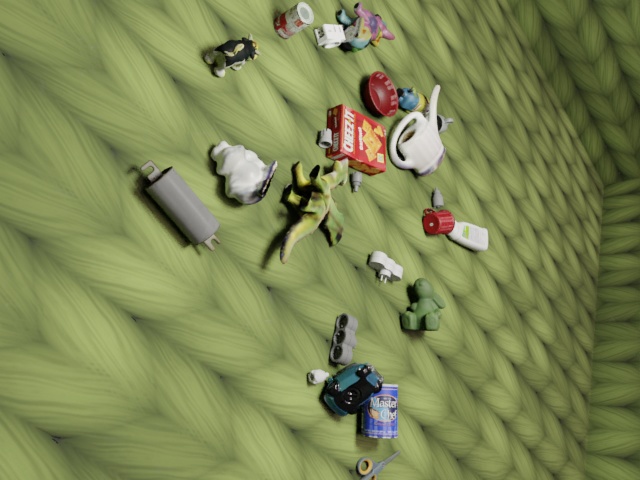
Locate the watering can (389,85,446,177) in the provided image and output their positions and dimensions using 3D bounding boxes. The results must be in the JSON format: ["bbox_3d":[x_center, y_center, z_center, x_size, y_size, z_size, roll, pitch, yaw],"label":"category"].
[{"bbox_3d":[0.381,-0.378,1.860,0.352,0.104,0.221,-51,119,-18],"label":"watering can"}]

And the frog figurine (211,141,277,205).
[{"bbox_3d":[-0.198,-0.164,1.265,0.159,0.121,0.140,22,69,-1],"label":"frog figurine"}]

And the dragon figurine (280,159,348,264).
[{"bbox_3d":[0.004,-0.072,1.432,0.239,0.121,0.418,41,54,-41],"label":"dragon figurine"}]
